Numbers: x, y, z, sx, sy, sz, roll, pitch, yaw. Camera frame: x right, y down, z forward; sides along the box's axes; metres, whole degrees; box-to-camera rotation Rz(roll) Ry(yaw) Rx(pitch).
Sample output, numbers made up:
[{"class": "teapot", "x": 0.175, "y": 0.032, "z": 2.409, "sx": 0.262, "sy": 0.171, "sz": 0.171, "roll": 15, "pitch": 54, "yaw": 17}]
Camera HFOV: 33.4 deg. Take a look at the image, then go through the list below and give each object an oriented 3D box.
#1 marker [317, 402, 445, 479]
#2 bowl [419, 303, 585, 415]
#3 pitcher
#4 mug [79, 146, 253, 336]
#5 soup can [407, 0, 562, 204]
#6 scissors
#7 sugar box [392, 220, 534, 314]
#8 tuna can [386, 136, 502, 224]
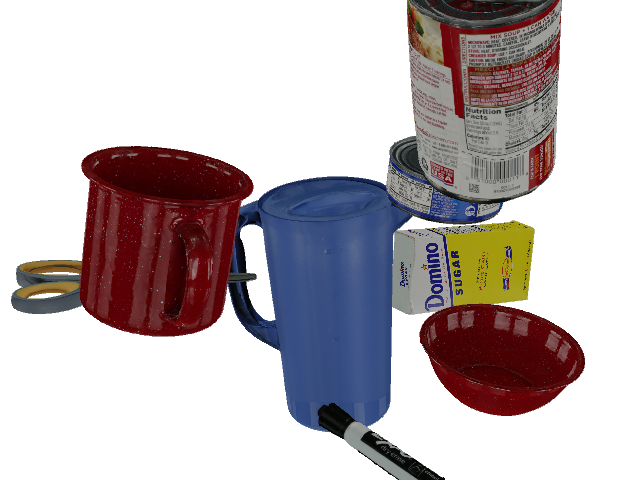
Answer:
[{"class": "marker", "x": 0.045, "y": 0.146, "z": 0.722, "sx": 0.121, "sy": 0.020, "sz": 0.020, "roll": 30, "pitch": 17, "yaw": 32}, {"class": "bowl", "x": 0.175, "y": 0.124, "z": 1.053, "sx": 0.162, "sy": 0.055, "sz": 0.162, "roll": 4, "pitch": 26, "yaw": -2}, {"class": "pitcher", "x": 0.001, "y": 0.065, "z": 1.073, "sx": 0.144, "sy": 0.243, "sz": 0.149, "roll": -20, "pitch": 26, "yaw": -36}, {"class": "mug", "x": -0.083, "y": 0.005, "z": 0.579, "sx": 0.093, "sy": 0.081, "sz": 0.117, "roll": -1, "pitch": 23, "yaw": -28}, {"class": "soup can", "x": 0.076, "y": -0.075, "z": 0.490, "sx": 0.068, "sy": 0.102, "sz": 0.068, "roll": -5, "pitch": 43, "yaw": 5}, {"class": "scissors", "x": -0.161, "y": 0.039, "z": 0.869, "sx": 0.202, "sy": 0.016, "sz": 0.096, "roll": 4, "pitch": 22, "yaw": 13}, {"class": "sugar box", "x": 0.167, "y": 0.031, "z": 1.247, "sx": 0.175, "sy": 0.093, "sz": 0.048, "roll": -6, "pitch": 16, "yaw": -32}, {"class": "tuna can", "x": 0.090, "y": -0.044, "z": 0.760, "sx": 0.086, "sy": 0.034, "sz": 0.086, "roll": 4, "pitch": 27, "yaw": -2}]
